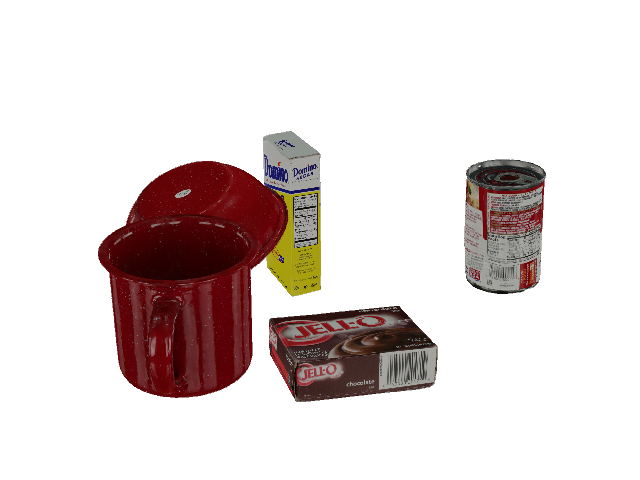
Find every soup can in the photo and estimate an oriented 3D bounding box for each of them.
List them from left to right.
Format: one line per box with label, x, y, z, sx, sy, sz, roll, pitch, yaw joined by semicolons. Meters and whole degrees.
soup can;0.162;-0.012;0.938;0.068;0.102;0.068;-2;24;1

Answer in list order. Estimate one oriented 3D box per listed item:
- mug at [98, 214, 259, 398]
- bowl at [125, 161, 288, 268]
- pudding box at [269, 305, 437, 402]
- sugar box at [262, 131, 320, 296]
mug;-0.082;0.045;0.625;0.093;0.081;0.117;0;26;0
bowl;-0.113;-0.023;0.955;0.162;0.055;0.162;-13;36;10
pudding box;0.023;0.086;0.826;0.113;0.039;0.090;-3;18;-15
sugar box;-0.034;-0.032;1.271;0.048;0.176;0.093;-13;26;-20
